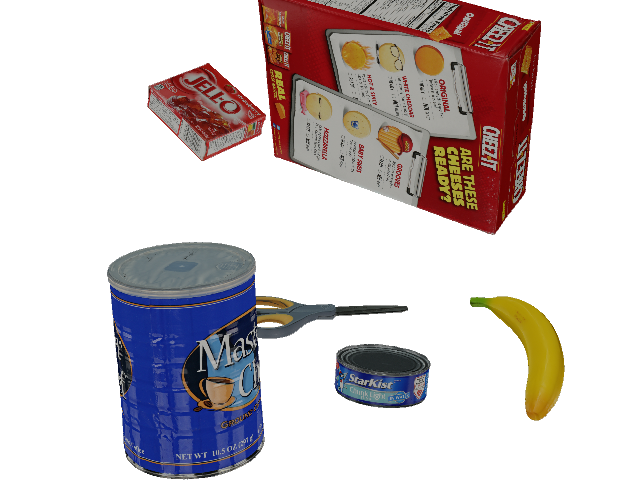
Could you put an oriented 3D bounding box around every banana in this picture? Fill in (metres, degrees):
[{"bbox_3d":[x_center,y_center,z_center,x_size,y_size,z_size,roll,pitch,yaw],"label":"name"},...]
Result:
[{"bbox_3d":[0.223,0.116,1.139,0.069,0.037,0.198,-25,34,3],"label":"banana"}]

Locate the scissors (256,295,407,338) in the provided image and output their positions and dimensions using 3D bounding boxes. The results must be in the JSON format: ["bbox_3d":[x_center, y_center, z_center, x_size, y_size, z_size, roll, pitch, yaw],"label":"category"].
[{"bbox_3d":[-0.001,0.087,1.190,0.201,0.016,0.096,4,22,0],"label":"scissors"}]

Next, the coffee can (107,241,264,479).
[{"bbox_3d":[-0.094,0.083,0.761,0.103,0.140,0.103,-2,17,0],"label":"coffee can"}]

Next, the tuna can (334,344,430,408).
[{"bbox_3d":[0.056,0.123,0.970,0.086,0.034,0.086,4,11,-1],"label":"tuna can"}]

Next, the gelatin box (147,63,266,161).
[{"bbox_3d":[-0.108,-0.123,1.003,0.073,0.030,0.089,-28,62,-35],"label":"gelatin box"}]

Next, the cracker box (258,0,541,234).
[{"bbox_3d":[0.060,-0.116,0.849,0.214,0.164,0.072,21,47,25],"label":"cracker box"}]
